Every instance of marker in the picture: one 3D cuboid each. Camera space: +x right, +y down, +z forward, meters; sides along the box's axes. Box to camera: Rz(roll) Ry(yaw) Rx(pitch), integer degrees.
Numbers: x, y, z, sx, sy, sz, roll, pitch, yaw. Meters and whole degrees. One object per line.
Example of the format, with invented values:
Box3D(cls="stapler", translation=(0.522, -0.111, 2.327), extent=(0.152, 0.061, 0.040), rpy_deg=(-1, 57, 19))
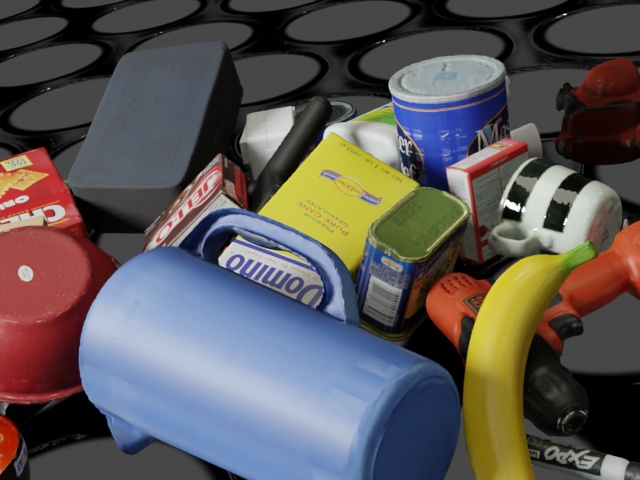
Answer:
Box3D(cls="marker", translation=(0.158, 0.137, 0.657), extent=(0.121, 0.020, 0.020), rpy_deg=(9, 33, 33))

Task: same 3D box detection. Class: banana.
Box3D(cls="banana", translation=(0.121, 0.086, 0.666), extent=(0.070, 0.037, 0.197), rpy_deg=(-8, 58, 45))

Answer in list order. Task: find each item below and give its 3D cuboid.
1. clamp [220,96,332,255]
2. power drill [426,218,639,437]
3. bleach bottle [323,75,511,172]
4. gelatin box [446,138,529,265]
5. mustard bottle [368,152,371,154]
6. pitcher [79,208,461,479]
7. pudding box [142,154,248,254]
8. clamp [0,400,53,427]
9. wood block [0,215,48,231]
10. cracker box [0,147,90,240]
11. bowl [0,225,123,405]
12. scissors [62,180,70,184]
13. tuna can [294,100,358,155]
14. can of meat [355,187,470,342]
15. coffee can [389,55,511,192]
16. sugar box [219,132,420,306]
Box3D(cls="clamp", translation=(-0.066, -0.034, 1.014), extent=(0.165, 0.036, 0.209), rpy_deg=(-36, 24, 40))
Box3D(cls="power drill", translation=(0.190, 0.056, 0.759), extent=(0.187, 0.057, 0.185), rpy_deg=(-17, 31, -14))
Box3D(cls="bleach bottle", translation=(0.120, -0.130, 1.145), extent=(0.103, 0.068, 0.250), rpy_deg=(13, 33, 39))
Box3D(cls="gelatin box", translation=(0.148, -0.033, 0.913), extent=(0.073, 0.089, 0.030), rpy_deg=(-27, 28, -29))
Box3D(cls="mustard bottle", translation=(0.002, -0.010, 0.953), extent=(0.096, 0.058, 0.191), rpy_deg=(-21, 23, 21))
Box3D(cls="pitcher", translation=(-0.030, 0.085, 0.697), extent=(0.243, 0.149, 0.144), rpy_deg=(17, 38, 38))
Box3D(cls="pudding box", translation=(-0.114, -0.016, 0.975), extent=(0.114, 0.039, 0.090), rpy_deg=(-46, 21, 16))
Box3D(cls="clamp", translation=(-0.187, 0.090, 0.856), extent=(0.120, 0.039, 0.171), rpy_deg=(-6, 29, -1))
Box3D(cls="wood block", translation=(-0.326, 0.057, 0.912), extent=(0.206, 0.091, 0.090), rpy_deg=(-14, 27, -7))
Box3D(cls="cracker box", translation=(-0.327, -0.010, 1.065), extent=(0.164, 0.072, 0.214), rpy_deg=(-19, 29, -15))
Box3D(cls="bowl", translation=(-0.217, 0.042, 0.807), extent=(0.162, 0.055, 0.162), rpy_deg=(4, 49, -4))
Box3D(cls="scissors", translation=(-0.214, -0.054, 1.170), extent=(0.202, 0.016, 0.096), rpy_deg=(-5, 27, 12))
Box3D(cls="tuna can", translation=(0.003, -0.129, 1.216), extent=(0.086, 0.034, 0.086), rpy_deg=(-9, 26, 4))
Box3D(cls="can of meat", translation=(0.070, 0.016, 0.836), extent=(0.057, 0.084, 0.101), rpy_deg=(29, 42, 21))
Box3D(cls="coffee can", translation=(0.122, -0.084, 0.965), extent=(0.103, 0.140, 0.103), rpy_deg=(-9, 27, 4))
Box3D(cls="sugar box", translation=(-0.005, 0.001, 0.856), extent=(0.093, 0.048, 0.176), rpy_deg=(31, 60, 15))
